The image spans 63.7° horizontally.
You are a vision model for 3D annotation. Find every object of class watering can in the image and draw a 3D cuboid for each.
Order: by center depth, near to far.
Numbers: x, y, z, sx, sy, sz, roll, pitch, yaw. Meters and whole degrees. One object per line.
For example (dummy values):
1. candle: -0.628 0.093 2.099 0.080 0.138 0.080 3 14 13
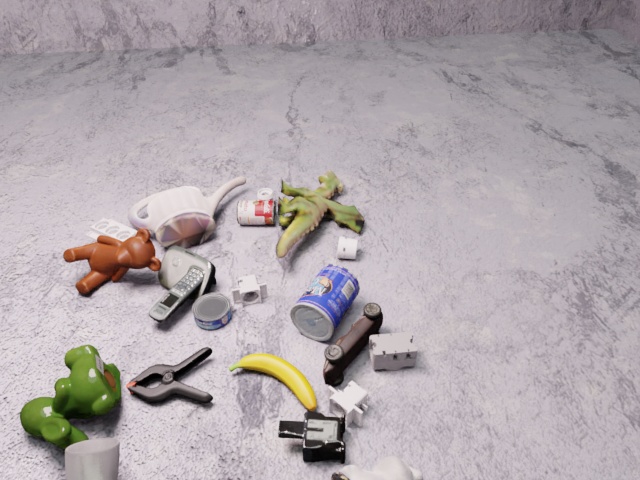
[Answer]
1. watering can: -0.344 -0.087 1.415 0.349 0.101 0.229 -17 42 -18

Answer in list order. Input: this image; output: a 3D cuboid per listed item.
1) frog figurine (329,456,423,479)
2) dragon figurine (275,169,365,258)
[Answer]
1. frog figurine: 0.088 0.406 0.812 0.138 0.122 0.159 14 4 31
2. dragon figurine: 0.004 -0.070 1.398 0.243 0.119 0.420 5 39 -5
